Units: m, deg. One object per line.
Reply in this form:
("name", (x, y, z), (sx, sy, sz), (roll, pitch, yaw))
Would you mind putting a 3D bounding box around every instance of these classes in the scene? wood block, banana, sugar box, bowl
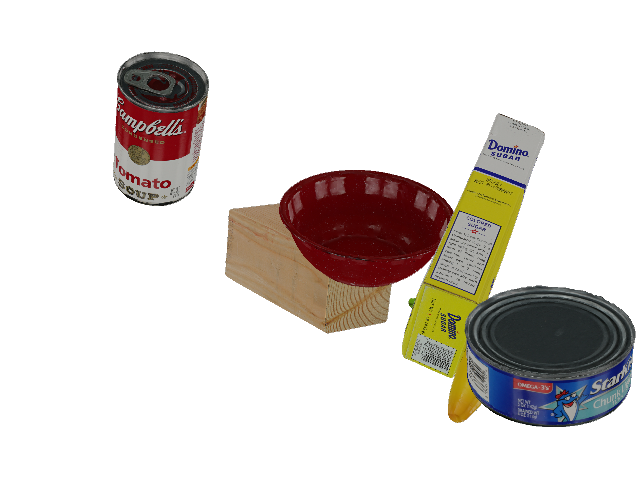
("wood block", (-0.017, 0.027, 1.234), (0.090, 0.090, 0.206), (-7, 20, -36))
("banana", (0.146, 0.115, 1.110), (0.069, 0.037, 0.198), (-25, 32, 6))
("sugar box", (0.111, 0.001, 0.763), (0.048, 0.176, 0.093), (23, -37, 10))
("bowl", (0.041, -0.004, 0.982), (0.162, 0.055, 0.162), (3, 31, -2))

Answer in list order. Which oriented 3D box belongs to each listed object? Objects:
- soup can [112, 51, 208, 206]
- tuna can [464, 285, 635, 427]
("soup can", (-0.125, -0.085, 0.825), (0.068, 0.068, 0.102), (0, -42, -14))
("tuna can", (0.118, 0.059, 0.555), (0.086, 0.034, 0.086), (-4, 27, 2))
